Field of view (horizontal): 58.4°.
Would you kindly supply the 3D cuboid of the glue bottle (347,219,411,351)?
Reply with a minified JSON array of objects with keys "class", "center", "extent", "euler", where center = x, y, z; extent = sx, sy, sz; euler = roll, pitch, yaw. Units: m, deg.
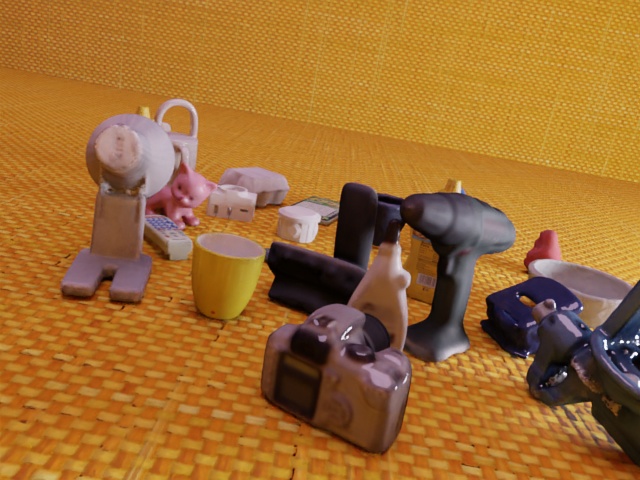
[{"class":"glue bottle","center":[0.072,0.059,0.662],"extent":[0.078,0.173,0.037],"euler":[12,18,6]}]

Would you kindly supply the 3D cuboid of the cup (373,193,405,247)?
[{"class":"cup","center":[0.124,-0.039,1.120],"extent":[0.091,0.095,0.117],"euler":[9,18,-4]}]

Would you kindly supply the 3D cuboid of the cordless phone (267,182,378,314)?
[{"class":"cordless phone","center":[0.007,0.003,0.778],"extent":[0.147,0.185,0.094],"euler":[16,19,17]}]

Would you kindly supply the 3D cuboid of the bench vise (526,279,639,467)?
[{"class":"bench vise","center":[0.306,0.100,0.592],"extent":[0.206,0.220,0.122],"euler":[26,23,39]}]

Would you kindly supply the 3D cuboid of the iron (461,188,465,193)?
[{"class":"iron","center":[0.262,-0.047,1.147],"extent":[0.118,0.141,0.259],"euler":[14,18,10]}]

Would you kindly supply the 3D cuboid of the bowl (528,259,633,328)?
[{"class":"bowl","center":[0.406,0.093,0.907],"extent":[0.167,0.075,0.167],"euler":[9,18,-3]}]

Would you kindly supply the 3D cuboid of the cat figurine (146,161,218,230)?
[{"class":"cat figurine","center":[-0.247,-0.085,1.014],"extent":[0.127,0.118,0.067],"euler":[19,20,26]}]

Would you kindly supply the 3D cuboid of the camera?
[{"class":"camera","center":[0.034,0.118,0.577],"extent":[0.142,0.101,0.137],"euler":[20,20,27]}]

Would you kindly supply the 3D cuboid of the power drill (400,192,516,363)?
[{"class":"power drill","center":[0.159,0.040,0.712],"extent":[0.075,0.208,0.230],"euler":[25,23,39]}]

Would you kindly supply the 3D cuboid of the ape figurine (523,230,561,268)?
[{"class":"ape figurine","center":[0.436,0.023,1.111],"extent":[0.078,0.092,0.076],"euler":[4,19,-18]}]

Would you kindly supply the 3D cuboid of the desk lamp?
[{"class":"desk lamp","center":[-0.261,-0.056,0.760],"extent":[0.118,0.213,0.203],"euler":[6,18,-13]}]

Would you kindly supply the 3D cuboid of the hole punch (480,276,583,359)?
[{"class":"hole punch","center":[0.288,0.102,0.786],"extent":[0.101,0.091,0.108],"euler":[5,19,-18]}]

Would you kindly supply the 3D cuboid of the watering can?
[{"class":"watering can","center":[-0.315,-0.204,1.217],"extent":[0.172,0.194,0.101],"euler":[22,21,32]}]

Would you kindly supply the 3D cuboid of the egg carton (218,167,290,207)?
[{"class":"egg carton","center":[-0.144,-0.115,1.245],"extent":[0.107,0.069,0.151],"euler":[22,21,32]}]
